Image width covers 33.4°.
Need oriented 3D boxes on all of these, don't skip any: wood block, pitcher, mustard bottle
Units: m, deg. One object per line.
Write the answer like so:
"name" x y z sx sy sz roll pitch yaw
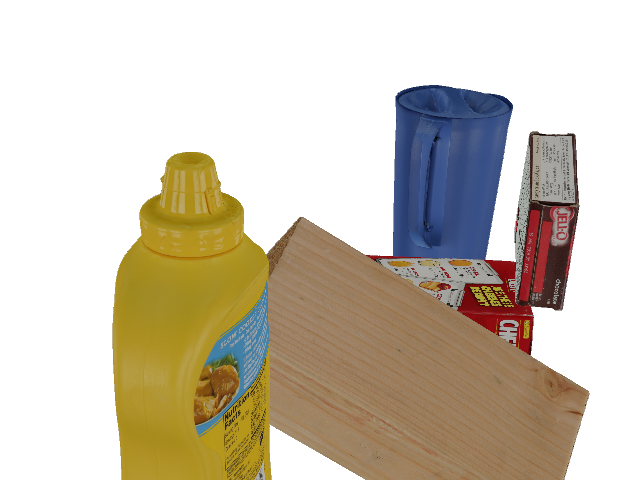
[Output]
"wood block" 0.043 0.088 0.642 0.206 0.090 0.090 31 -32 -8
"pitcher" 0.142 -0.051 1.249 0.149 0.243 0.145 -7 25 -20
"mustard bottle" -0.052 0.055 0.451 0.058 0.192 0.096 11 27 17

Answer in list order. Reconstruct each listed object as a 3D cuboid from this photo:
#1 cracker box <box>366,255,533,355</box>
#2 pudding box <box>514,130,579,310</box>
"cracker box" 0.093 0.072 1.055 0.214 0.072 0.164 3 17 5
"pudding box" 0.167 -0.017 0.790 0.039 0.090 0.113 6 33 6
